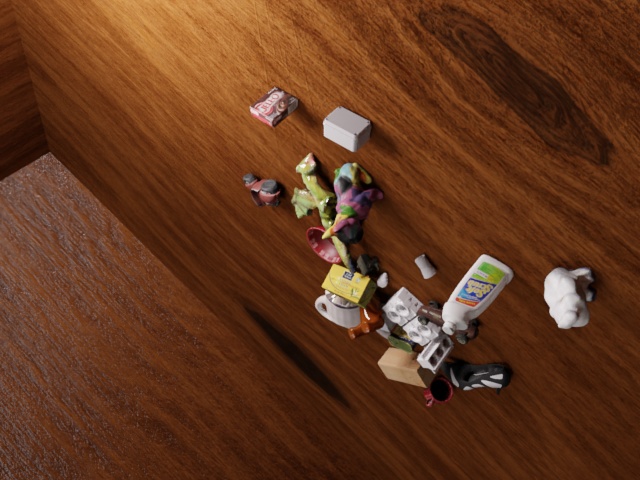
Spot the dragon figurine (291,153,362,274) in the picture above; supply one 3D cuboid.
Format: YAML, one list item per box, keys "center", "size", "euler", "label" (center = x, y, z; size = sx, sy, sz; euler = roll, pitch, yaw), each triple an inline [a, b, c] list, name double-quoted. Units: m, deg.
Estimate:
- center: [0.005, -0.084, 1.678]
  size: [0.124, 0.401, 0.245]
  euler: [-30, 37, -32]
  label: "dragon figurine"

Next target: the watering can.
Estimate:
- center: [0.137, 0.277, 1.968]
  size: [0.349, 0.219, 0.106]
  euler: [16, 50, 21]
  label: "watering can"

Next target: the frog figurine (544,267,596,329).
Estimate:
- center: [0.570, 0.145, 1.198]
  size: [0.124, 0.134, 0.162]
  euler: [29, 55, 27]
  label: "frog figurine"
